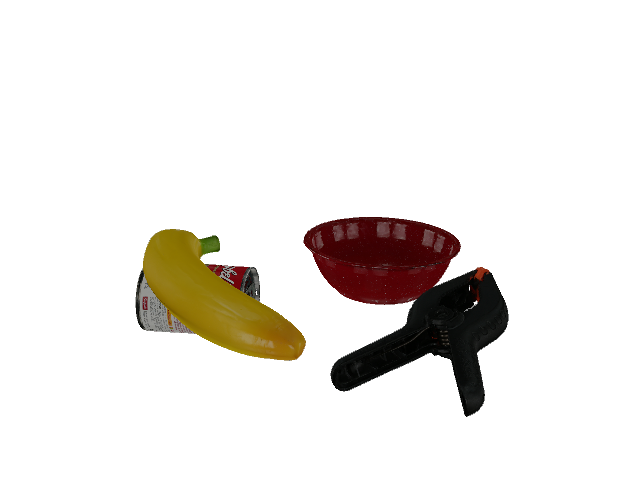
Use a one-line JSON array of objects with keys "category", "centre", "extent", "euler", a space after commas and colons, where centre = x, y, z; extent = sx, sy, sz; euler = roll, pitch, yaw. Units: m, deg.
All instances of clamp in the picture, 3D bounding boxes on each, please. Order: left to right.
[{"category": "clamp", "centre": [0.102, 0.076, 0.816], "extent": [0.120, 0.039, 0.171], "euler": [19, 41, 35]}]

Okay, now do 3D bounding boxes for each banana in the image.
[{"category": "banana", "centre": [-0.073, 0.027, 0.680], "extent": [0.069, 0.037, 0.198], "euler": [-8, 23, -19]}]

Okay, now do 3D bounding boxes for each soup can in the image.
[{"category": "soup can", "centre": [-0.113, 0.055, 0.997], "extent": [0.102, 0.068, 0.068], "euler": [4, 1, 11]}]

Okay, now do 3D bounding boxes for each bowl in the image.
[{"category": "bowl", "centre": [0.063, 0.025, 1.102], "extent": [0.162, 0.055, 0.162], "euler": [1, 18, -1]}]
